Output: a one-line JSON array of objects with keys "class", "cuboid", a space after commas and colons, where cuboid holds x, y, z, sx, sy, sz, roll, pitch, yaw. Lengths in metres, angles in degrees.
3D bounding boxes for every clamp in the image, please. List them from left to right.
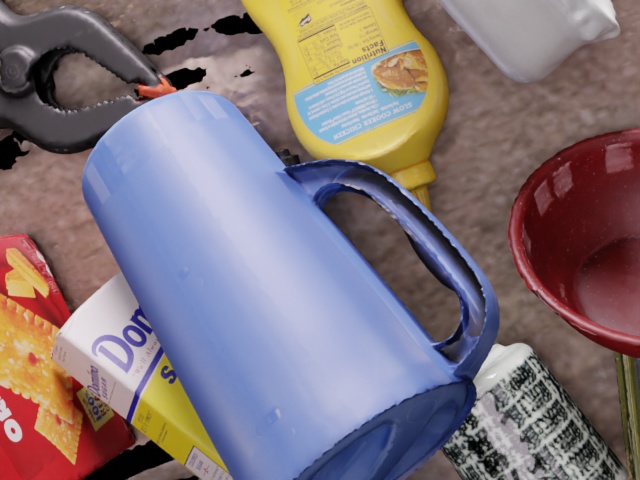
[{"class": "clamp", "cuboid": [-0.197, -0.099, 0.694, 0.210, 0.036, 0.164, 17, 99, 11]}]

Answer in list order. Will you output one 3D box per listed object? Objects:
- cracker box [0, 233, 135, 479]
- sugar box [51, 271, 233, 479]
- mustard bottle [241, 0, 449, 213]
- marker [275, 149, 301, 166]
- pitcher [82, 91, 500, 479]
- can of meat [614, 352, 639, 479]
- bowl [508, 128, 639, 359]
[{"class": "cracker box", "cuboid": [-0.209, 0.086, 0.619, 0.072, 0.213, 0.164, -28, 88, 14]}, {"class": "sugar box", "cuboid": [-0.066, 0.087, 0.650, 0.176, 0.093, 0.048, 38, 143, 5]}, {"class": "mustard bottle", "cuboid": [0.023, -0.098, 0.634, 0.096, 0.058, 0.191, -22, 89, 11]}, {"class": "marker", "cuboid": [-0.004, 0.001, 0.667, 0.020, 0.020, 0.121, -19, 90, 13]}, {"class": "pitcher", "cuboid": [-0.026, 0.025, 0.591, 0.149, 0.145, 0.243, -21, 60, -28]}, {"class": "can of meat", "cuboid": [0.215, 0.092, 0.606, 0.084, 0.057, 0.102, -6, 93, 11]}, {"class": "bowl", "cuboid": [0.185, 0.011, 0.582, 0.162, 0.162, 0.055, 1, 138, 12]}]
